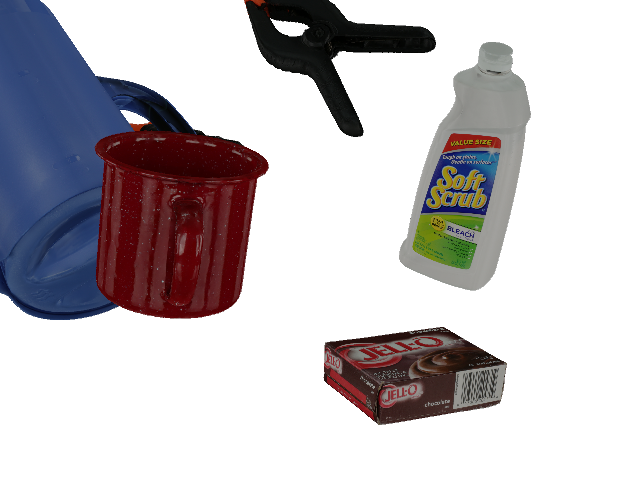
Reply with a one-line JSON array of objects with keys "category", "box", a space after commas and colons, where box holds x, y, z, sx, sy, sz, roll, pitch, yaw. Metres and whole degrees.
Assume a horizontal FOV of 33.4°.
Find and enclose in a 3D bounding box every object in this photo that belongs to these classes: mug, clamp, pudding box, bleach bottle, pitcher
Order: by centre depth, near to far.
[{"category": "mug", "box": [-0.076, -0.005, 0.573, 0.093, 0.081, 0.117, 3, 20, -16]}, {"category": "pitcher", "box": [-0.192, -0.074, 0.776, 0.145, 0.243, 0.149, -43, -32, 15]}, {"category": "pudding box", "box": [0.071, 0.101, 0.819, 0.113, 0.039, 0.090, -3, 16, -26]}, {"category": "clamp", "box": [0.012, -0.175, 0.930, 0.120, 0.171, 0.039, -40, -21, -20]}, {"category": "bleach bottle", "box": [0.142, -0.074, 1.034, 0.103, 0.251, 0.068, 22, 39, 21]}]

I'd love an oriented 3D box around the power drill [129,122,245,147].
[{"category": "power drill", "box": [-0.151, -0.029, 1.085, 0.185, 0.188, 0.057, 11, 30, 22]}]
